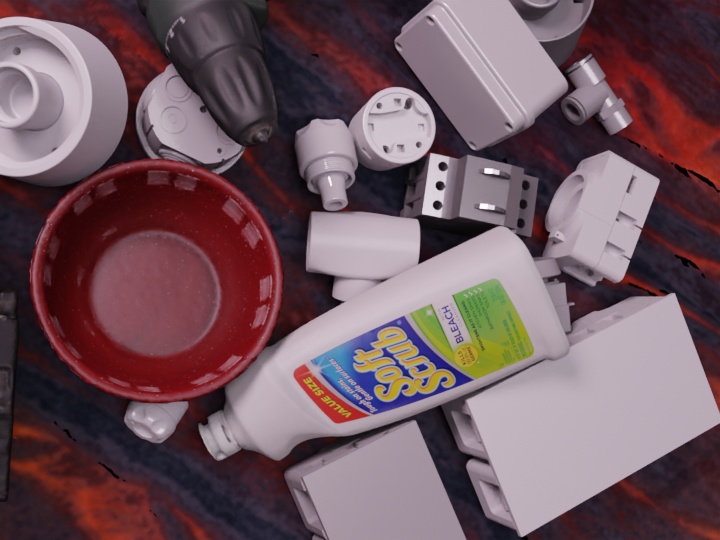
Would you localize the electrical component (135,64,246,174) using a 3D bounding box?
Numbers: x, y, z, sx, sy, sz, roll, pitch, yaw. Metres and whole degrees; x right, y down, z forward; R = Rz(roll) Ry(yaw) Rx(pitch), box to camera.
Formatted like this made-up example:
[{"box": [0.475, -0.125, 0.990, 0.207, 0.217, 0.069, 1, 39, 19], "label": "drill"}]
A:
[{"box": [-0.112, -0.105, 0.741, 0.080, 0.051, 0.080, 2, 84, -18], "label": "electrical component"}]

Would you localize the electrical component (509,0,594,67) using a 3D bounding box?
[{"box": [0.132, -0.208, 0.837, 0.099, 0.064, 0.099, 1, 78, -6], "label": "electrical component"}]

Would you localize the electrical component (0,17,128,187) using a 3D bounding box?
[{"box": [-0.209, -0.108, 0.682, 0.108, 0.060, 0.108, 0, 93, 9], "label": "electrical component"}]

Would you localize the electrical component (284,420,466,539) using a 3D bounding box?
[{"box": [0.020, 0.190, 0.750, 0.089, 0.062, 0.150, -24, 92, -19], "label": "electrical component"}]

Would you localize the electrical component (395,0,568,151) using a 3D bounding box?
[{"box": [0.088, -0.152, 0.797, 0.057, 0.078, 0.113, -41, 98, -20], "label": "electrical component"}]

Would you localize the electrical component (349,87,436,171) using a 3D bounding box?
[{"box": [0.021, -0.101, 0.786, 0.055, 0.047, 0.055, 2, 84, -18], "label": "electrical component"}]

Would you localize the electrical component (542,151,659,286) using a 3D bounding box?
[{"box": [0.182, -0.041, 0.831, 0.056, 0.050, 0.089, 27, 77, -14], "label": "electrical component"}]

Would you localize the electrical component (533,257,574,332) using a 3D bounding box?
[{"box": [0.129, 0.020, 0.812, 0.066, 0.048, 0.055, -7, 95, -19], "label": "electrical component"}]

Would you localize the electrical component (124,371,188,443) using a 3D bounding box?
[{"box": [-0.131, 0.085, 0.728, 0.035, 0.035, 0.061, 38, 55, -11], "label": "electrical component"}]

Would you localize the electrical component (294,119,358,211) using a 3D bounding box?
[{"box": [-0.022, -0.073, 0.765, 0.043, 0.043, 0.062, -2, 64, -18], "label": "electrical component"}]

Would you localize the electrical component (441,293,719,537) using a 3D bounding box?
[{"box": [0.163, 0.103, 0.803, 0.186, 0.060, 0.105, -24, 97, -19], "label": "electrical component"}]

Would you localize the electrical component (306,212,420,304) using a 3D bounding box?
[{"box": [0.000, 0.000, 0.770, 0.077, 0.044, 0.079, 4, 101, -6], "label": "electrical component"}]
